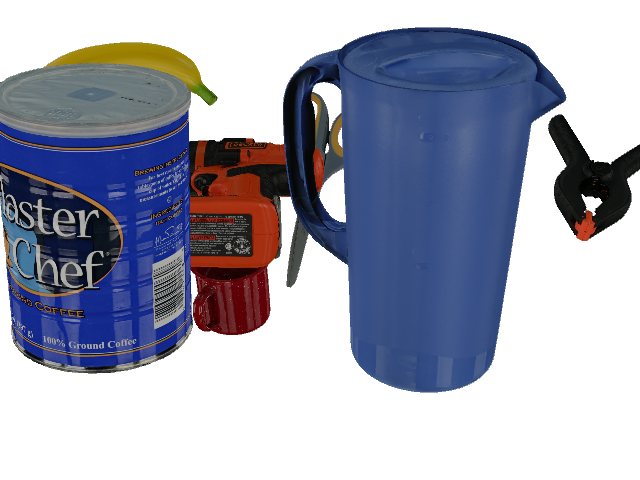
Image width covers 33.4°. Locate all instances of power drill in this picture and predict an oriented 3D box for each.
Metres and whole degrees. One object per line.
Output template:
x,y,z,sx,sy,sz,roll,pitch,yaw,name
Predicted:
-0.093,-0.039,0.885,0.184,0.057,0.187,-1,23,5,power drill

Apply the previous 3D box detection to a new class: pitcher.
0.066,-0.021,0.750,0.144,0.243,0.149,-14,31,-26,pitcher

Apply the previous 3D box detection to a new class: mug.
-0.106,0.061,1.221,0.093,0.081,0.117,13,36,25,mug

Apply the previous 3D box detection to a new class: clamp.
0.282,-0.072,1.128,0.120,0.039,0.171,17,46,20,clamp

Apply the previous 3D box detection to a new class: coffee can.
-0.121,-0.014,0.579,0.103,0.140,0.103,2,26,-1,coffee can

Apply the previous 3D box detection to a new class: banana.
-0.197,-0.164,1.042,0.197,0.070,0.037,-6,-39,-31,banana

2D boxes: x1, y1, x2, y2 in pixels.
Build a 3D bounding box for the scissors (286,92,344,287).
0.008,-0.054,1.083,0.096,0.202,0.016,-3,-11,-1,scissors
